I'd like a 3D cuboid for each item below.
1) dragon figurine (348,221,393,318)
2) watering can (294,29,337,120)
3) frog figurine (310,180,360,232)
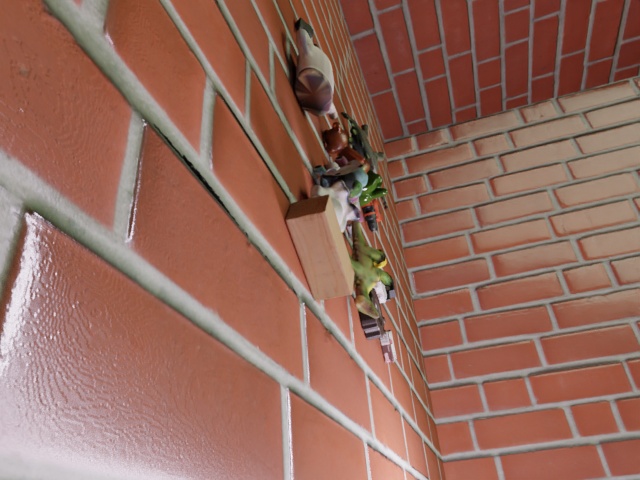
[{"bbox_3d":[0.109,0.053,1.540,0.239,0.121,0.419,40,29,-55],"label":"dragon figurine"},{"bbox_3d":[-0.001,-0.448,1.528,0.340,0.103,0.230,63,20,-44],"label":"watering can"},{"bbox_3d":[0.004,-0.063,1.245,0.162,0.123,0.135,-34,126,-38],"label":"frog figurine"}]
